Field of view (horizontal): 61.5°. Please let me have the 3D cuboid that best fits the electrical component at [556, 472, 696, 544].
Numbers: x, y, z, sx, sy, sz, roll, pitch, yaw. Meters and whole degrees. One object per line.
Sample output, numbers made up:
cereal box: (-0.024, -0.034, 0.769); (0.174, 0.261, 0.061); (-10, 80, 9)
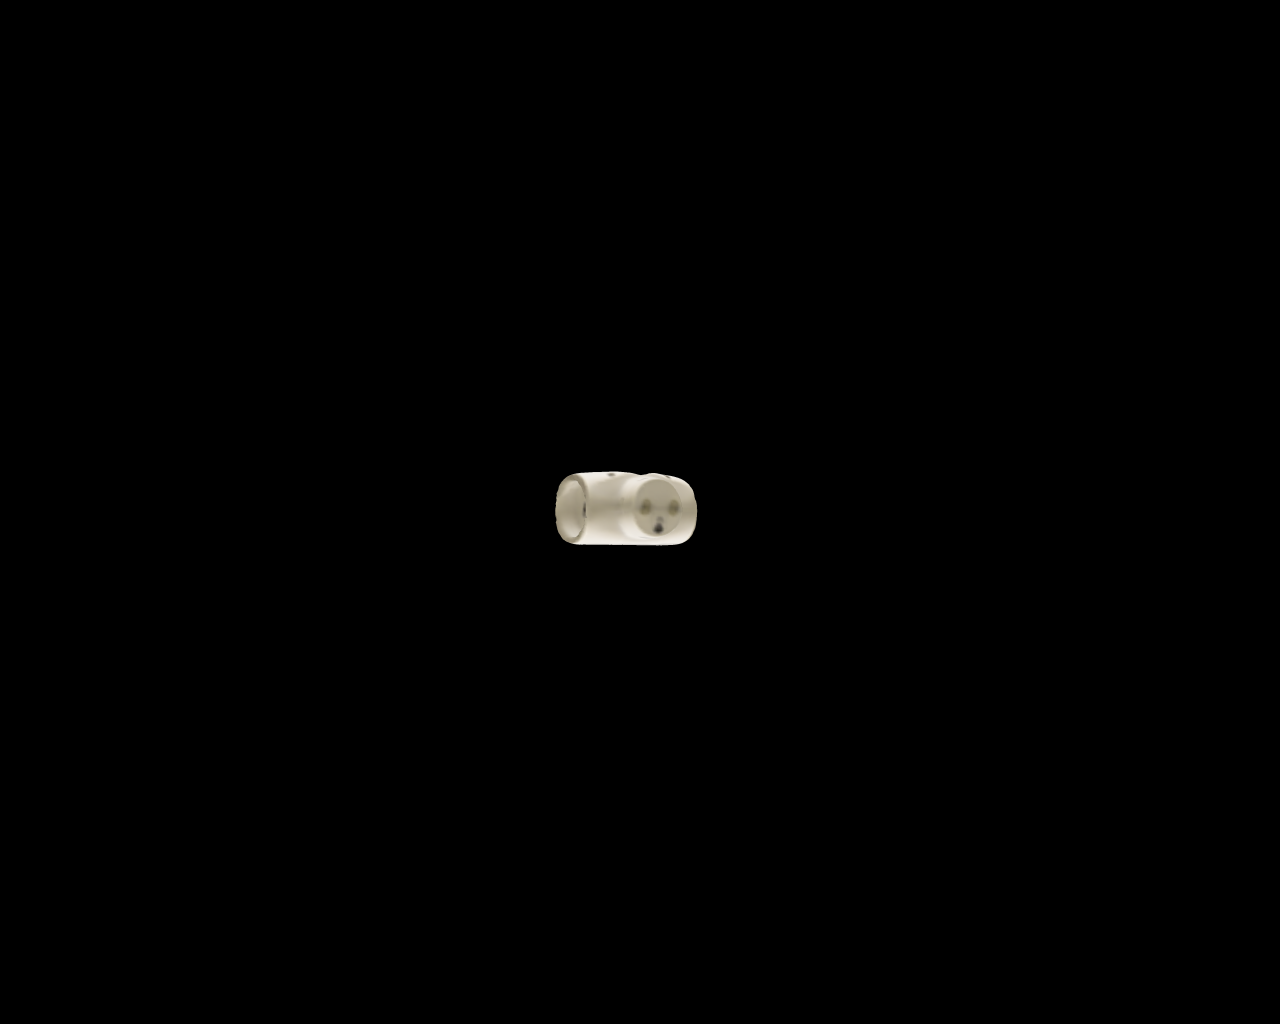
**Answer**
electrical component: (0.001, -0.003, 0.650); (0.077, 0.043, 0.079); (2, -3, -31)
